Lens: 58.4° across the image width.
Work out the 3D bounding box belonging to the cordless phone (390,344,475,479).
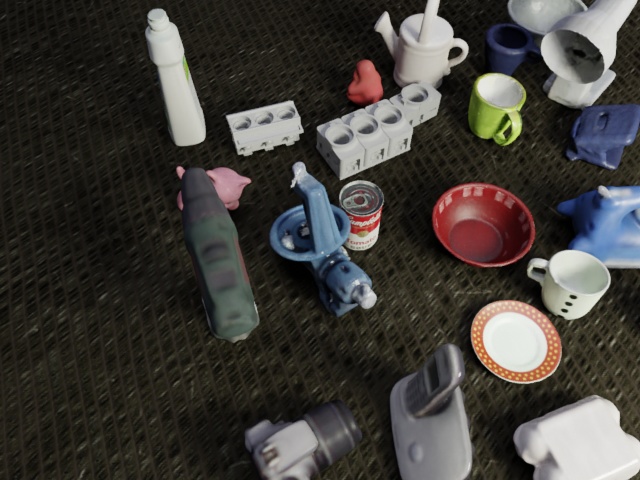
[{"bbox_3d":[0.143,0.216,0.695,0.094,0.185,0.147,-5,57,-4],"label":"cordless phone"}]

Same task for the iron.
[{"bbox_3d":[0.519,-0.039,0.891,0.258,0.141,0.118,0,57,-1],"label":"iron"}]

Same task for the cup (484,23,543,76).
[{"bbox_3d":[0.373,-0.356,1.122,0.117,0.095,0.092,29,61,17],"label":"cup"}]

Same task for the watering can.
[{"bbox_3d":[0.190,-0.381,1.077,0.173,0.194,0.101,-3,57,-2],"label":"watering can"}]

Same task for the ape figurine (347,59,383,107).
[{"bbox_3d":[0.086,-0.303,1.086,0.078,0.092,0.076,-27,61,-17],"label":"ape figurine"}]

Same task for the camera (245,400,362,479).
[{"bbox_3d":[-0.009,0.269,0.710,0.137,0.101,0.143,-27,61,-17],"label":"camera"}]

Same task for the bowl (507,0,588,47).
[{"bbox_3d":[0.466,-0.451,1.197,0.167,0.075,0.167,0,57,0],"label":"bowl"}]

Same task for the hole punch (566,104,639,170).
[{"bbox_3d":[0.503,-0.194,1.021,0.101,0.091,0.109,21,59,13],"label":"hole punch"}]

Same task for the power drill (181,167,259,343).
[{"bbox_3d":[-0.138,0.043,0.790,0.076,0.208,0.229,-17,59,-11],"label":"power drill"}]

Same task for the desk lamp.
[{"bbox_3d":[0.487,-0.346,1.047,0.117,0.214,0.203,36,64,21],"label":"desk lamp"}]

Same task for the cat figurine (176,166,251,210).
[{"bbox_3d":[-0.176,-0.085,0.926,0.127,0.118,0.067,21,59,13],"label":"cat figurine"}]

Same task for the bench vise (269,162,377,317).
[{"bbox_3d":[0.015,-0.005,0.816,0.207,0.220,0.122,31,62,18],"label":"bench vise"}]

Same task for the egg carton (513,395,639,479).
[{"bbox_3d":[0.330,0.268,0.732,0.150,0.069,0.107,-18,59,-12],"label":"egg carton"}]
